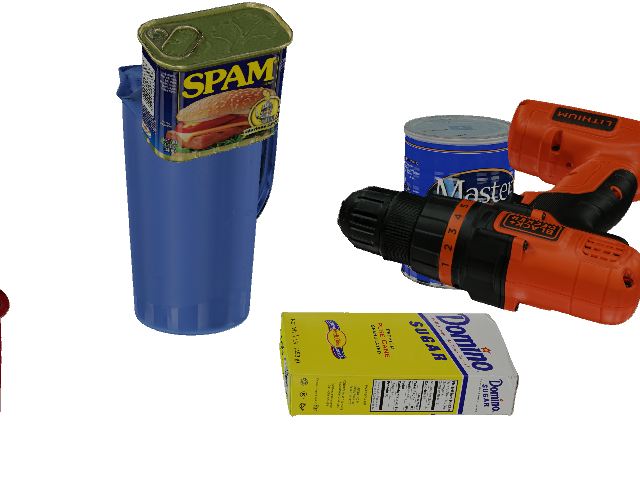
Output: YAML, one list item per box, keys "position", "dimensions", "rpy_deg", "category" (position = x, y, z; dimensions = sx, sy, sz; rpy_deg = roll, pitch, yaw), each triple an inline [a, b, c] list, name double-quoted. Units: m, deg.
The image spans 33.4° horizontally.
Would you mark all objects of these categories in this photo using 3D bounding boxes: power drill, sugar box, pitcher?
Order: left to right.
- position: [-0.110, -0.044, 0.989]
  dimensions: [0.149, 0.243, 0.145]
  rpy_deg: [0, 14, -7]
  category: "pitcher"
- position: [0.059, 0.096, 0.843]
  dimensions: [0.176, 0.048, 0.093]
  rpy_deg: [-2, 29, -6]
  category: "sugar box"
- position: [0.126, -0.026, 0.673]
  dimensions: [0.185, 0.057, 0.187]
  rpy_deg: [18, 38, 22]
  category: "power drill"

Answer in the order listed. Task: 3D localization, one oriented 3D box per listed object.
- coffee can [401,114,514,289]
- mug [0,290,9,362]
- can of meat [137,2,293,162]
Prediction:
- position: [0.127, -0.037, 0.985]
  dimensions: [0.103, 0.140, 0.103]
  rpy_deg: [0, 18, 0]
  category: "coffee can"
- position: [-0.243, 0.077, 0.634]
  dimensions: [0.093, 0.081, 0.117]
  rpy_deg: [20, 24, 36]
  category: "mug"
- position: [-0.074, -0.108, 0.738]
  dimensions: [0.102, 0.084, 0.057]
  rpy_deg: [-17, 49, -25]
  category: "can of meat"
